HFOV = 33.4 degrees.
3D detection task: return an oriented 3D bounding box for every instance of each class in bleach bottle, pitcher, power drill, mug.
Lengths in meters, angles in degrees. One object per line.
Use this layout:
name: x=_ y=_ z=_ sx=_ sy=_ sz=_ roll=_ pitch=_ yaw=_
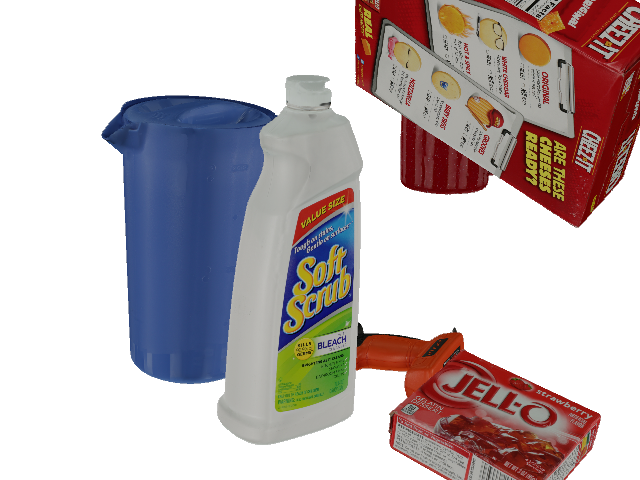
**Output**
bleach bottle: x=-0.019 y=0.011 z=0.750 sx=0.102 sy=0.251 sz=0.068 roll=-10 pitch=21 yaw=-35
pitcher: x=-0.102 y=-0.003 z=0.948 sx=0.149 sy=0.243 sz=0.144 roll=9 pitch=19 yaw=15
power drill: x=0.041 y=0.127 z=1.098 sx=0.188 sy=0.057 sz=0.184 roll=8 pitch=23 yaw=28
mug: x=0.126 y=-0.089 z=0.973 sx=0.117 sy=0.081 sz=0.093 roll=4 pitch=16 yaw=13

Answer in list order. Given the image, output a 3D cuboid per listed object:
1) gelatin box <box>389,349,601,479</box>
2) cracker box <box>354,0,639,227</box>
gelatin box: x=0.092 y=0.101 z=0.572 sx=0.089 sy=0.030 sz=0.073 roll=25 pitch=38 yaw=31
cracker box: x=0.123 y=-0.130 z=0.749 sx=0.214 sy=0.072 sz=0.164 roll=35 pitch=-25 yaw=23
